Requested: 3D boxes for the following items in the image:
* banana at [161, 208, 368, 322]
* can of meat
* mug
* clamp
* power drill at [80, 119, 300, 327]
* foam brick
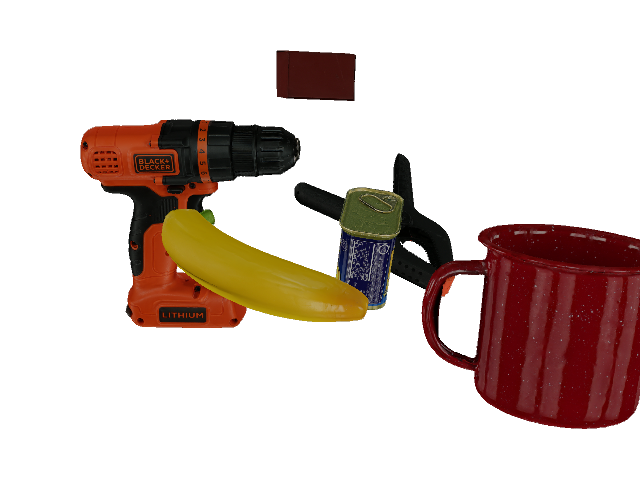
[{"bbox_3d":[-0.053,0.012,0.704,0.069,0.037,0.198,-19,31,-32],"label":"banana"},{"bbox_3d":[0.045,0.008,1.039,0.057,0.084,0.102,8,27,4],"label":"can of meat"},{"bbox_3d":[0.108,0.040,0.527,0.117,0.081,0.093,4,13,-2],"label":"mug"},{"bbox_3d":[0.076,-0.016,1.232,0.164,0.210,0.036,-13,-39,-26],"label":"clamp"},{"bbox_3d":[-0.107,-0.016,0.927,0.184,0.188,0.057,1,27,5],"label":"power drill"},{"bbox_3d":[-0.006,-0.180,1.164,0.078,0.051,0.053,0,11,-15],"label":"foam brick"}]
